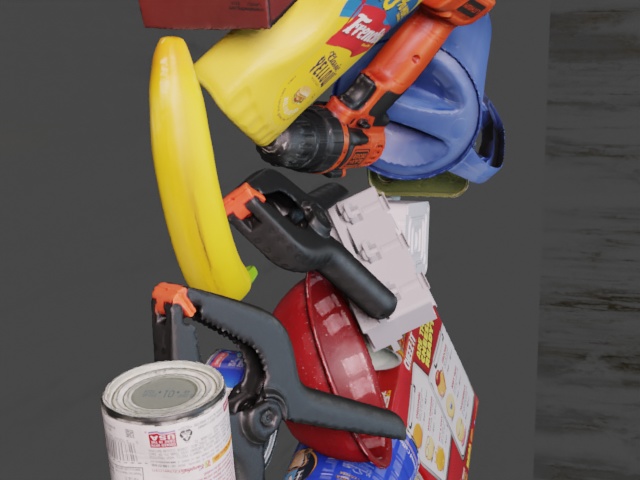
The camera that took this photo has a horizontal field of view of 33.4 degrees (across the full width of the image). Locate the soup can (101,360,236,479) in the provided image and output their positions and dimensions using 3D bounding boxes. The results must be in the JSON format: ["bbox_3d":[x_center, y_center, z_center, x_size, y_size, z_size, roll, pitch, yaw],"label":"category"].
[{"bbox_3d":[-0.079,0.125,0.579,0.068,0.069,0.102,-49,138,-63],"label":"soup can"}]

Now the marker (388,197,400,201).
[{"bbox_3d":[0.072,0.006,1.131,0.020,0.020,0.121,16,78,-72],"label":"marker"}]

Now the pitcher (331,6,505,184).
[{"bbox_3d":[0.107,-0.158,1.019,0.242,0.145,0.149,-64,152,-58],"label":"pitcher"}]

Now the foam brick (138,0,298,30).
[{"bbox_3d":[-0.057,-0.149,0.588,0.051,0.078,0.053,-62,152,-54],"label":"foam brick"}]

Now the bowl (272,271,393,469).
[{"bbox_3d":[0.000,0.101,0.800,0.162,0.055,0.162,-21,90,-79],"label":"bowl"}]

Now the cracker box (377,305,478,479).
[{"bbox_3d":[0.092,0.170,1.083,0.213,0.072,0.164,60,34,-40],"label":"cracker box"}]

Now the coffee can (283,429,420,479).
[{"bbox_3d":[0.015,0.211,0.839,0.140,0.103,0.103,-61,149,-55],"label":"coffee can"}]

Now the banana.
[{"bbox_3d":[-0.073,-0.022,0.636,0.069,0.037,0.198,-94,174,-47],"label":"banana"}]

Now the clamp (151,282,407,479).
[{"bbox_3d":[-0.044,0.116,0.652,0.164,0.036,0.210,-51,122,-23],"label":"clamp"}]

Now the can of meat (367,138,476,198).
[{"bbox_3d":[0.106,-0.086,1.086,0.083,0.102,0.057,-60,148,-59],"label":"can of meat"}]

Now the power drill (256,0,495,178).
[{"bbox_3d":[0.040,-0.128,0.798,0.188,0.057,0.184,-50,167,19],"label":"power drill"}]

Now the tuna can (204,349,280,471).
[{"bbox_3d":[-0.055,0.117,0.714,0.086,0.034,0.086,3,90,-73],"label":"tuna can"}]

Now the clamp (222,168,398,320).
[{"bbox_3d":[-0.005,0.001,0.759,0.171,0.039,0.120,8,45,-58],"label":"clamp"}]

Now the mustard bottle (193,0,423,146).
[{"bbox_3d":[0.012,-0.143,0.657,0.191,0.058,0.096,-42,162,3],"label":"mustard bottle"}]
